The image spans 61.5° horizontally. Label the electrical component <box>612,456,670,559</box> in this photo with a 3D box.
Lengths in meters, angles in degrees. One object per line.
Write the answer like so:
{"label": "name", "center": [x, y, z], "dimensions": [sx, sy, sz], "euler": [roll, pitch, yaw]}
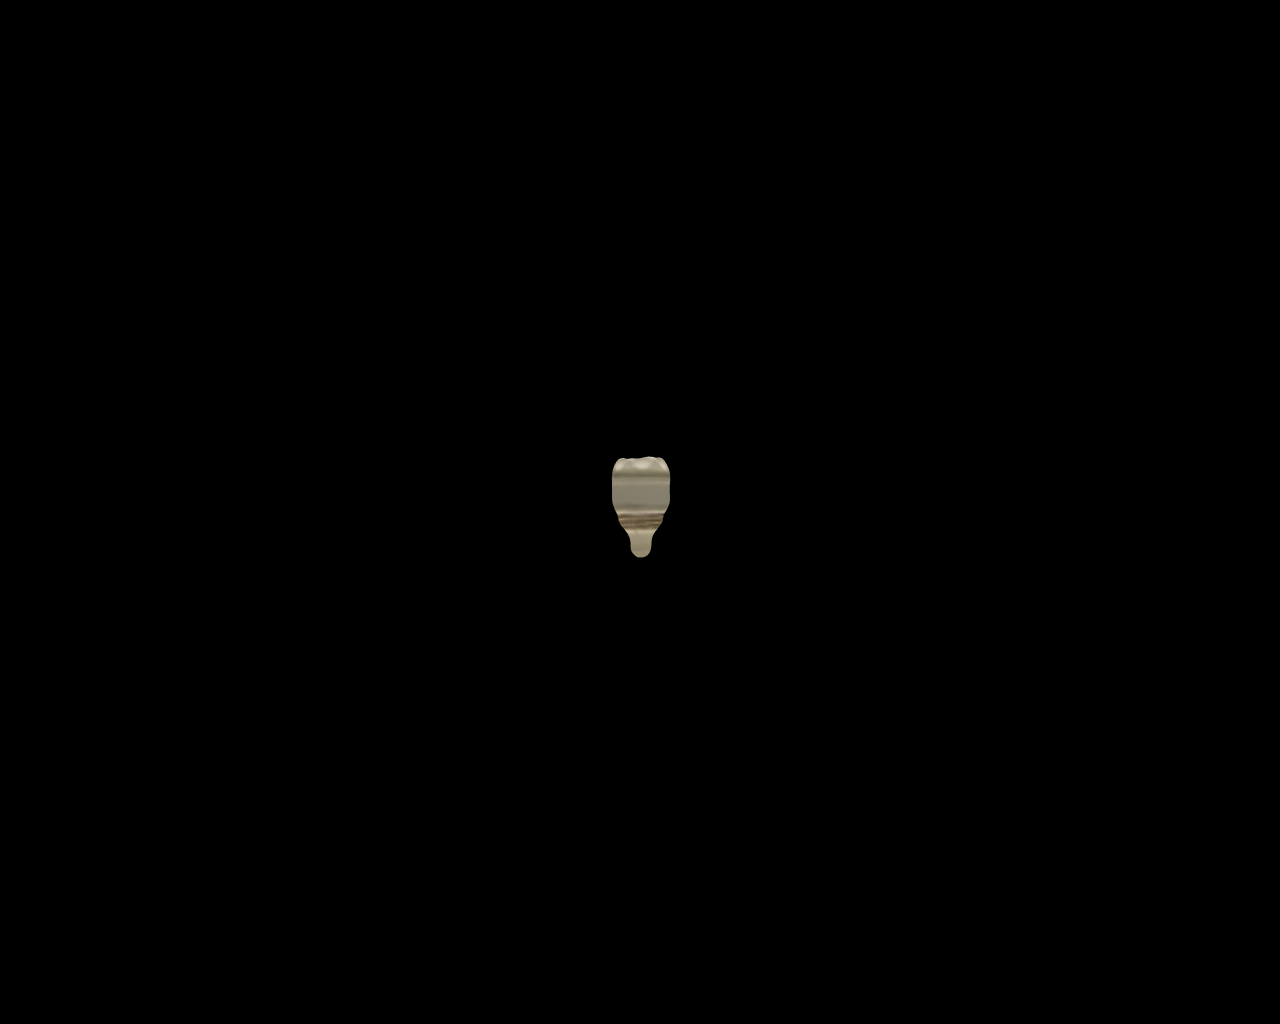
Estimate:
{"label": "electrical component", "center": [0.001, -0.003, 0.650], "dimensions": [0.035, 0.061, 0.035], "euler": [0, 0, 0]}
